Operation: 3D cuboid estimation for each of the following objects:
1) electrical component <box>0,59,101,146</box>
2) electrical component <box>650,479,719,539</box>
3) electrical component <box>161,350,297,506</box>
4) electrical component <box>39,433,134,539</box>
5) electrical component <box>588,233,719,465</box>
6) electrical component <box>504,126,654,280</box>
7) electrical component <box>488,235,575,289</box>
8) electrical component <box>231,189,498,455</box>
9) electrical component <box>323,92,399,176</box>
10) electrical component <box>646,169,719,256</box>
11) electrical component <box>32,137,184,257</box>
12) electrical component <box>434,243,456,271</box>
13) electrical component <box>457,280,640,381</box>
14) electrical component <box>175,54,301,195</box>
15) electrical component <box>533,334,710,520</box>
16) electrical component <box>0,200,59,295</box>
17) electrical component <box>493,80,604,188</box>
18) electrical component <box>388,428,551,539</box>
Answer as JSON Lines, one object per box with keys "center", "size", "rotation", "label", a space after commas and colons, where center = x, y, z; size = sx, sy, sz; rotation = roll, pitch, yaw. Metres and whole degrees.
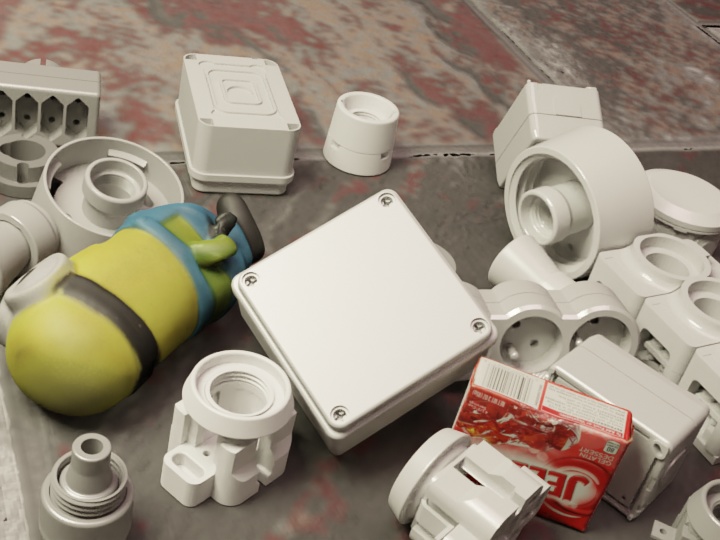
{"center": [-0.237, -0.132, 0.801], "size": [0.083, 0.047, 0.075], "rotation": [4, 36, -16], "label": "electrical component"}
{"center": [0.190, 0.144, 0.567], "size": [0.066, 0.055, 0.048], "rotation": [23, 36, 11], "label": "electrical component"}
{"center": [-0.066, 0.080, 0.563], "size": [0.058, 0.057, 0.078], "rotation": [34, 40, 25], "label": "electrical component"}
{"center": [-0.127, 0.104, 0.504], "size": [0.043, 0.062, 0.043], "rotation": [10, 36, -7], "label": "electrical component"}
{"center": [0.227, 0.045, 0.710], "size": [0.089, 0.061, 0.150], "rotation": [-8, 41, -28], "label": "electrical component"}
{"center": [0.149, -0.044, 0.769], "size": [0.060, 0.108, 0.108], "rotation": [-18, 46, -29], "label": "electrical component"}
{"center": [0.126, 0.012, 0.738], "size": [0.044, 0.044, 0.065], "rotation": [-20, 52, -39], "label": "electrical component"}
{"center": [0.002, 0.028, 0.603], "size": [0.109, 0.056, 0.108], "rotation": [-31, 72, -13], "label": "electrical component"}
{"center": [0.002, -0.109, 0.853], "size": [0.055, 0.047, 0.055], "rotation": [10, 36, -7], "label": "electrical component"}
{"center": [0.248, -0.040, 0.843], "size": [0.080, 0.051, 0.080], "rotation": [10, 36, -7], "label": "electrical component"}
{"center": [-0.166, -0.038, 0.704], "size": [0.099, 0.064, 0.099], "rotation": [14, 45, -15], "label": "electrical component"}
{"center": [0.000, 0.000, 0.681], "size": [0.138, 0.073, 0.052], "rotation": [-9, 42, -29], "label": "electrical component"}
{"center": [0.100, 0.030, 0.684], "size": [0.138, 0.052, 0.073], "rotation": [0, 24, -7], "label": "electrical component"}
{"center": [-0.094, -0.110, 0.812], "size": [0.078, 0.057, 0.113], "rotation": [1, 38, -18], "label": "electrical component"}
{"center": [0.144, 0.084, 0.627], "size": [0.096, 0.061, 0.061], "rotation": [35, 40, 26], "label": "electrical component"}
{"center": [-0.215, -0.013, 0.647], "size": [0.045, 0.045, 0.055], "rotation": [25, 36, 14], "label": "electrical component"}
{"center": [0.148, -0.098, 0.864], "size": [0.062, 0.096, 0.061], "rotation": [4, 64, -13], "label": "electrical component"}
{"center": [0.052, 0.119, 0.553], "size": [0.057, 0.058, 0.078], "rotation": [36, 42, 24], "label": "electrical component"}
